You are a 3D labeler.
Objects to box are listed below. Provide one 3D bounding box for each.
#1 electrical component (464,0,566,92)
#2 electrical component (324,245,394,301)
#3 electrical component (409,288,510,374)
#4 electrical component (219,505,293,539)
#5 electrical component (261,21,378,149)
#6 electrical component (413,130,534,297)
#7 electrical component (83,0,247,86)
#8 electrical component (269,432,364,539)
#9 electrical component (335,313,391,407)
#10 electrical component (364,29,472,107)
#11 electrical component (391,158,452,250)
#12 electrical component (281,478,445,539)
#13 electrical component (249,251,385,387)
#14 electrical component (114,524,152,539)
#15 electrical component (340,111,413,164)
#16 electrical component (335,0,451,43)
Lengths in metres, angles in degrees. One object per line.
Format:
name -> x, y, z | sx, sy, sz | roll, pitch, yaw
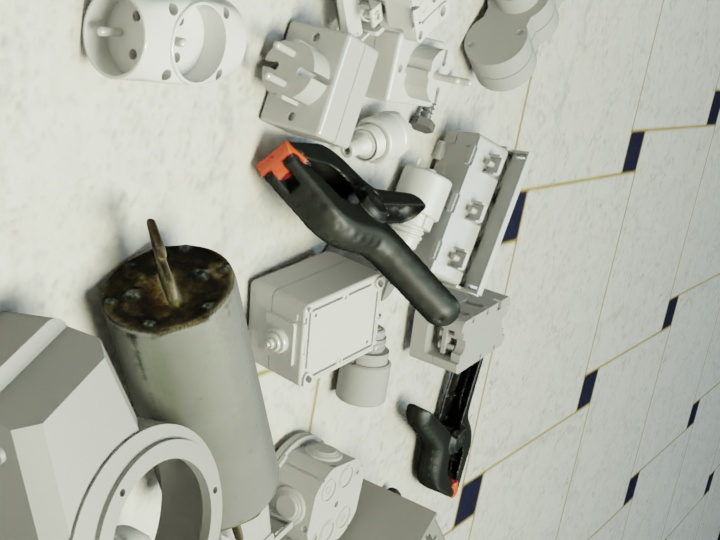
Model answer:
electrical component -> 0.128, -0.220, 0.868 | 0.138, 0.052, 0.073 | -62, 150, -15
electrical component -> 0.000, 0.000, 0.787 | 0.040, 0.046, 0.040 | -36, 136, -45
electrical component -> 0.085, 0.048, 0.948 | 0.089, 0.056, 0.050 | -23, 126, -53
electrical component -> -0.089, 0.183, 0.750 | 0.081, 0.042, 0.063 | -37, 133, -46
electrical component -> -0.034, -0.118, 0.659 | 0.077, 0.047, 0.065 | 14, 94, -61
electrical component -> 0.083, -0.048, 0.879 | 0.063, 0.079, 0.121 | 23, 87, -39
electrical component -> -0.096, -0.137, 0.547 | 0.077, 0.044, 0.079 | -16, 119, -56
electrical component -> -0.038, 0.168, 0.816 | 0.080, 0.051, 0.080 | -36, 136, -45
electrical component -> 0.005, 0.071, 0.842 | 0.040, 0.040, 0.078 | -16, 120, -56
electrical component -> 0.040, -0.137, 0.742 | 0.066, 0.077, 0.047 | -8, 114, -58
electrical component -> 0.042, -0.045, 0.838 | 0.040, 0.040, 0.078 | 25, 85, -61
electrical component -> -0.024, 0.259, 0.837 | 0.186, 0.105, 0.060 | -56, 148, -24
electrical component -> -0.037, 0.032, 0.735 | 0.096, 0.061, 0.061 | -23, 128, -46
electrical component -> -0.153, 0.172, 0.632 | 0.062, 0.043, 0.043 | 21, 88, -59
electrical component -> 0.009, -0.091, 0.761 | 0.061, 0.035, 0.035 | -27, 129, -48
electrical component -> 0.022, -0.179, 0.702 | 0.081, 0.064, 0.042 | -49, 143, -33
